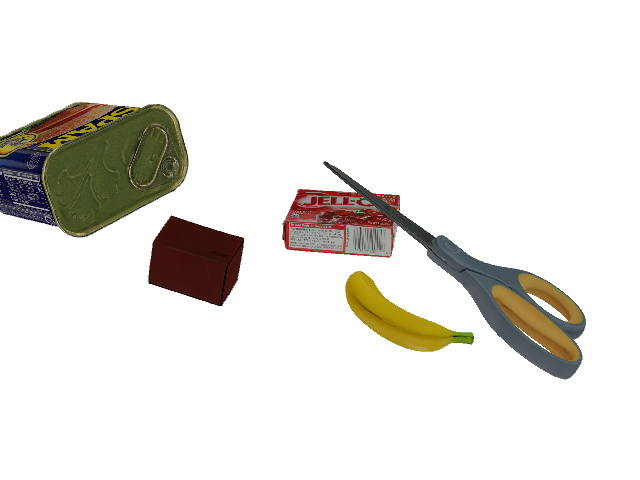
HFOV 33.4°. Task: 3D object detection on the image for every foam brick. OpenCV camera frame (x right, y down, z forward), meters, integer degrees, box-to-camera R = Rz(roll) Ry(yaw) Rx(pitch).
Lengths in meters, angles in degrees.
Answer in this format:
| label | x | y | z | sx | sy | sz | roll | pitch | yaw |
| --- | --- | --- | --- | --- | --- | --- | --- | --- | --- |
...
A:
| label | x | y | z | sx | sy | sz | roll | pitch | yaw |
| --- | --- | --- | --- | --- | --- | --- | --- | --- | --- |
| foam brick | -0.120 | 0.020 | 1.030 | 0.078 | 0.051 | 0.053 | 18 | 34 | 7 |

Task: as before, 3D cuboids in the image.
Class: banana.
| label | x | y | z | sx | sy | sz | roll | pitch | yaw |
| --- | --- | --- | --- | --- | --- | --- | --- | --- | --- |
| banana | 0.075 | 0.079 | 1.152 | 0.069 | 0.037 | 0.198 | 4 | 18 | -38 |

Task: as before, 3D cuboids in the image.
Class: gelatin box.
| label | x | y | z | sx | sy | sz | roll | pitch | yaw |
| --- | --- | --- | --- | --- | --- | --- | --- | --- | --- |
| gelatin box | 0.018 | -0.016 | 0.878 | 0.089 | 0.030 | 0.073 | 4 | 23 | 7 |

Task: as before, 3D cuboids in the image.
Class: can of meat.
| label | x | y | z | sx | sy | sz | roll | pitch | yaw |
| --- | --- | --- | --- | --- | --- | --- | --- | --- | --- |
| can of meat | -0.149 | -0.049 | 0.667 | 0.084 | 0.057 | 0.101 | 11 | 33 | 44 |

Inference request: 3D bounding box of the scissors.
| label | x | y | z | sx | sy | sz | roll | pitch | yaw |
| --- | --- | --- | --- | --- | --- | --- | --- | --- | --- |
| scissors | 0.095 | 0.010 | 0.684 | 0.202 | 0.016 | 0.096 | 46 | 31 | 22 |
